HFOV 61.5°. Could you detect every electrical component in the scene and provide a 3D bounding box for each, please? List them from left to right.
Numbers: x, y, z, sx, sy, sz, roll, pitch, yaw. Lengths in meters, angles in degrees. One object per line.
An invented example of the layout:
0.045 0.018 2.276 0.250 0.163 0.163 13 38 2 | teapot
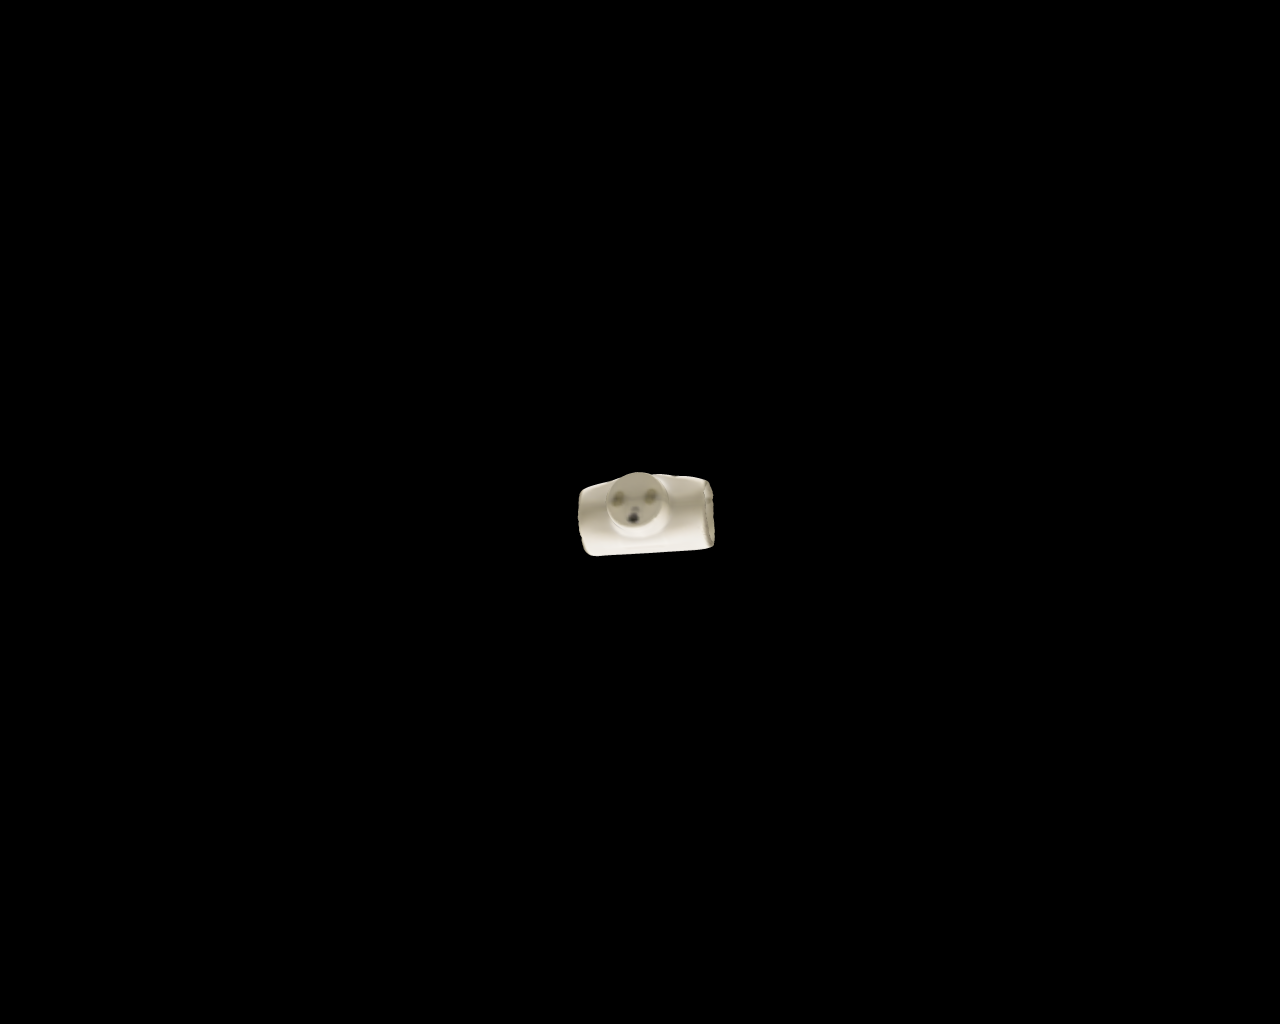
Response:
0.001 -0.003 0.650 0.077 0.043 0.079 -4 -19 12 | electrical component
